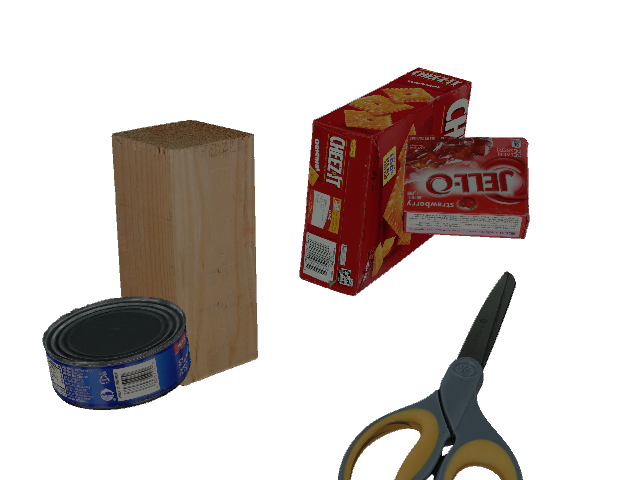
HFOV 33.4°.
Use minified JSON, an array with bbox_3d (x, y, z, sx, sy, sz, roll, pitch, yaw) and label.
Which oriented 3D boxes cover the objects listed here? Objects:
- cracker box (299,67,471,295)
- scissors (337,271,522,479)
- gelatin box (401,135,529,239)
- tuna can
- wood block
[{"bbox_3d":[0.068,-0.062,1.043,0.072,0.164,0.213,20,30,27],"label":"cracker box"},{"bbox_3d":[0.087,0.084,0.553,0.096,0.016,0.201,25,44,30],"label":"scissors"},{"bbox_3d":[0.104,-0.040,0.766,0.089,0.073,0.030,2,-37,7],"label":"gelatin box"},{"bbox_3d":[-0.122,0.067,0.646,0.086,0.034,0.086,-4,23,2],"label":"tuna can"},{"bbox_3d":[-0.117,0.007,0.932,0.090,0.206,0.091,-17,25,-42],"label":"wood block"}]
